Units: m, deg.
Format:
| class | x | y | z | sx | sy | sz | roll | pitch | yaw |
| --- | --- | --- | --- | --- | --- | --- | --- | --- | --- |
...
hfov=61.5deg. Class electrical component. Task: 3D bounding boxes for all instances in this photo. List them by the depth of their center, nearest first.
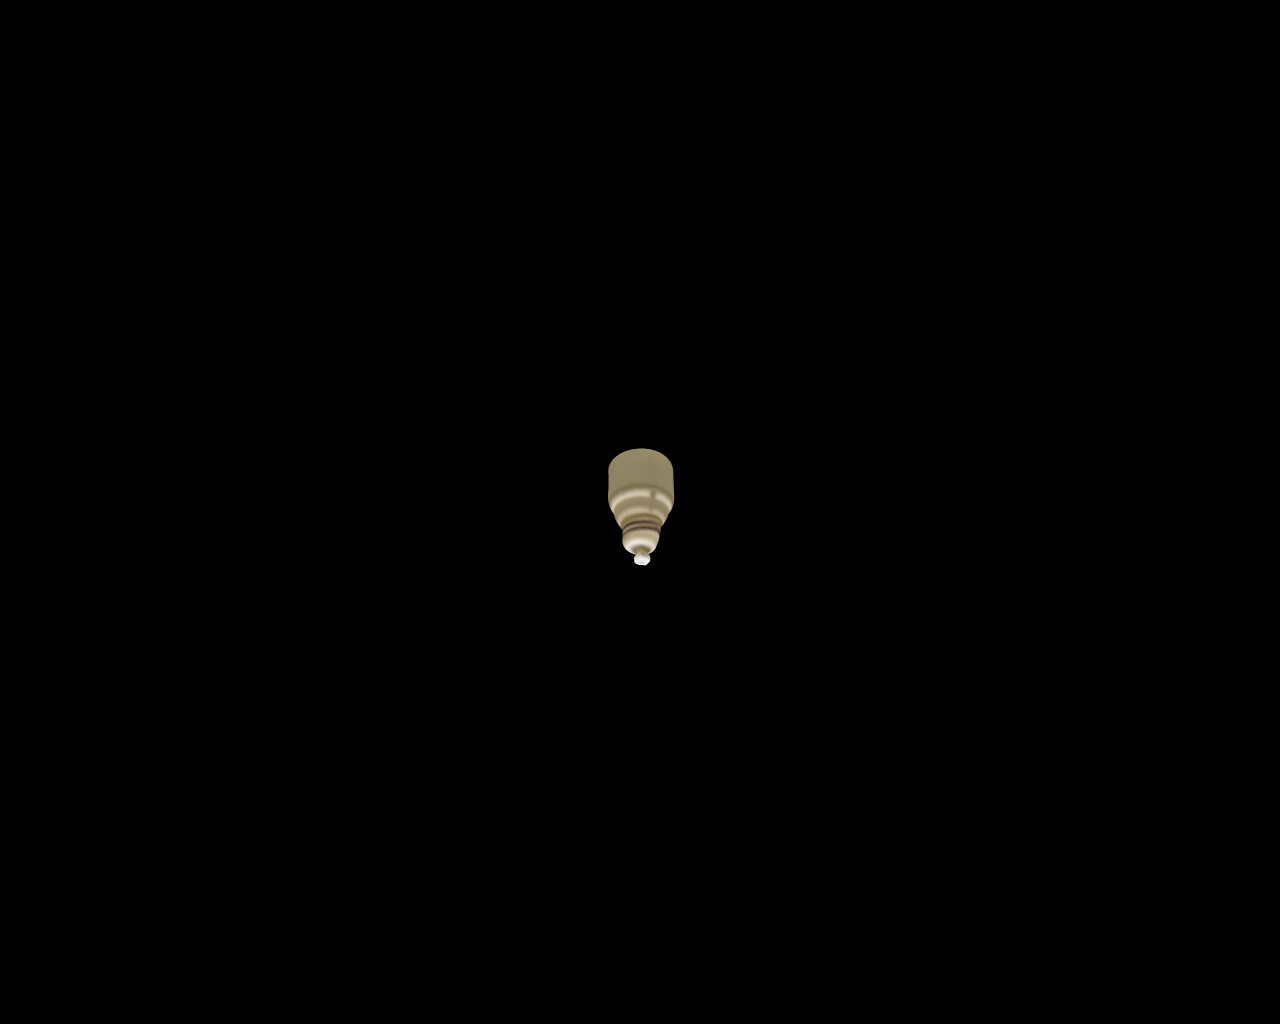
| class | x | y | z | sx | sy | sz | roll | pitch | yaw |
| --- | --- | --- | --- | --- | --- | --- | --- | --- | --- |
| electrical component | 0.001 | -0.003 | 0.650 | 0.040 | 0.078 | 0.040 | 0 | -34 | 0 |
